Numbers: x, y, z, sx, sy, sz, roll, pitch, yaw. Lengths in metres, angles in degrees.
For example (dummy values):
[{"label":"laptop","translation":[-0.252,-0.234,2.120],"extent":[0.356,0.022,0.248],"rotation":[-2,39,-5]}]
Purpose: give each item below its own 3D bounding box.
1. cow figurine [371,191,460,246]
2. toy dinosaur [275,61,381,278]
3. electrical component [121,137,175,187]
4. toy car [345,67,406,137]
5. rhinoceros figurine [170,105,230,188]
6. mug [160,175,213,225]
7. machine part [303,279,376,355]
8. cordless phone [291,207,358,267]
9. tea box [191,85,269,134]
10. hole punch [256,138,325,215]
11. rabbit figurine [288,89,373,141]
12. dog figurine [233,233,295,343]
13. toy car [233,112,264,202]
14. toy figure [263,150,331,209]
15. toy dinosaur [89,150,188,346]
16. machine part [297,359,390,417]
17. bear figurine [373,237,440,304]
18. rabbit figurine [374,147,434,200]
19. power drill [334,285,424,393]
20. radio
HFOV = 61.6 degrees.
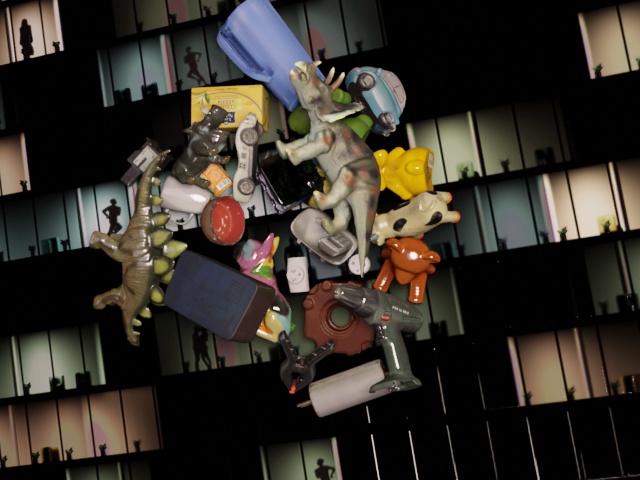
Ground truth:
[{"label":"cow figurine","translation":[0.178,-0.040,1.133],"extent":[0.195,0.127,0.085],"rotation":[-27,66,39]},{"label":"toy dinosaur","translation":[0.047,-0.145,1.048],"extent":[0.192,0.131,0.404],"rotation":[-31,94,-5]},{"label":"electrical component","translation":[-0.414,-0.175,1.275],"extent":[0.075,0.047,0.119],"rotation":[39,94,9]},{"label":"toy car","translation":[0.134,-0.314,1.174],"extent":[0.103,0.109,0.161],"rotation":[-35,91,-10]},{"label":"rhinoceros figurine","translation":[-0.257,-0.204,1.183],"extent":[0.112,0.073,0.190],"rotation":[39,103,22]},{"label":"mug","translation":[-0.308,-0.087,1.239],"extent":[0.107,0.081,0.109],"rotation":[16,87,-1]},{"label":"machine part","translation":[0.046,0.169,1.184],"extent":[0.179,0.056,0.179],"rotation":[0,88,8]},{"label":"cordless phone","translation":[-0.003,-0.004,1.135],"extent":[0.147,0.184,0.088],"rotation":[38,98,8]},{"label":"tea box","translation":[-0.207,-0.299,1.240],"extent":[0.170,0.068,0.098],"rotation":[-2,87,8]},{"label":"hole punch","translation":[-0.066,-0.125,1.131],"extent":[0.116,0.092,0.142],"rotation":[-28,83,-20]},{"label":"rabbit figurine","translation":[0.016,-0.248,1.159],"extent":[0.170,0.121,0.159],"rotation":[29,104,5]},{"label":"dog figurine","translation":[-0.119,0.096,1.189],"extent":[0.192,0.108,0.219],"rotation":[21,88,10]},{"label":"toy car","translation":[-0.161,-0.182,1.192],"extent":[0.056,0.073,0.201],"rotation":[8,116,2]},{"label":"toy figure","translation":[-0.049,-0.133,1.202],"extent":[0.180,0.082,0.089],"rotation":[22,95,6]},{"label":"toy dinosaur","translation":[-0.403,0.028,1.210],"extent":[0.199,0.105,0.470],"rotation":[7,105,9]},{"label":"machine part","translation":[0.066,0.320,1.162],"extent":[0.243,0.079,0.079],"rotation":[-22,84,6]},{"label":"bear figurine","translation":[0.177,0.062,1.099],"extent":[0.120,0.196,0.132],"rotation":[17,91,6]},{"label":"rabbit figurine","translation":[0.148,-0.139,1.150],"extent":[0.173,0.162,0.121],"rotation":[7,101,26]},{"label":"power drill","translation":[0.124,0.200,1.083],"extent":[0.086,0.232,0.207],"rotation":[-36,53,39]},{"label":"radio","translation":[-0.216,0.117,1.124],"extent":[0.230,0.073,0.131],"rotation":[20,85,34]}]
